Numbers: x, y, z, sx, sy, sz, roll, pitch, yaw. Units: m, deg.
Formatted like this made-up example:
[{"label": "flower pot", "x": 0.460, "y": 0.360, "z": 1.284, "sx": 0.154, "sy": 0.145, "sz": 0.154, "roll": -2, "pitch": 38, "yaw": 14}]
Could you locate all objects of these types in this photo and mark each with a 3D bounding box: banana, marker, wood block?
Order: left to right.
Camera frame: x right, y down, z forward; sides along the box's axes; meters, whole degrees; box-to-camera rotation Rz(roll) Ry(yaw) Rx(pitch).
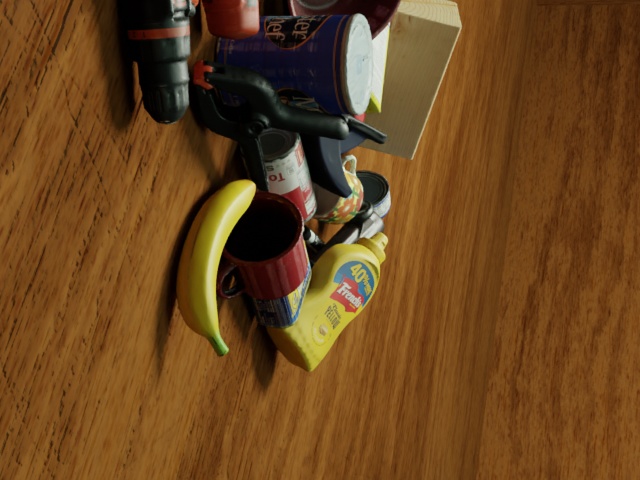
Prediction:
[{"label": "banana", "x": -0.105, "y": 0.013, "z": 1.042, "sx": 0.069, "sy": 0.037, "sz": 0.197, "roll": 44, "pitch": 46, "yaw": -47}, {"label": "marker", "x": -0.009, "y": 0.002, "z": 1.392, "sx": 0.121, "sy": 0.020, "sz": 0.020, "roll": 43, "pitch": 52, "yaw": -68}, {"label": "wood block", "x": 0.115, "y": -0.227, "z": 1.467, "sx": 0.090, "sy": 0.090, "sz": 0.206, "roll": -87, "pitch": -168, "yaw": -56}]

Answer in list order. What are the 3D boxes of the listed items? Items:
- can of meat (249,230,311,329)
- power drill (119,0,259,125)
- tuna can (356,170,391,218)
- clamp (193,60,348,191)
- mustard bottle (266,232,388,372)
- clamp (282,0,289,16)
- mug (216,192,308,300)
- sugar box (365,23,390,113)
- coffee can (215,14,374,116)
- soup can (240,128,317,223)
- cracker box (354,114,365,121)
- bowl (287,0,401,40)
[{"label": "can of meat", "x": -0.048, "y": 0.038, "z": 1.213, "sx": 0.084, "sy": 0.057, "sz": 0.102, "roll": 76, "pitch": 24, "yaw": -48}, {"label": "power drill", "x": -0.113, "y": -0.207, "z": 0.953, "sx": 0.187, "sy": 0.057, "sz": 0.184, "roll": -42, "pitch": 133, "yaw": -65}, {"label": "tuna can", "x": 0.055, "y": -0.058, "z": 1.477, "sx": 0.086, "sy": 0.086, "sz": 0.034, "roll": -69, "pitch": 157, "yaw": -44}, {"label": "clamp", "x": -0.054, "y": -0.123, "z": 1.057, "sx": 0.171, "sy": 0.120, "sz": 0.039, "roll": 46, "pitch": 19, "yaw": -44}, {"label": "mustard bottle", "x": 0.019, "y": 0.062, "z": 1.297, "sx": 0.191, "sy": 0.058, "sz": 0.096, "roll": -49, "pitch": 133, "yaw": -21}, {"label": "clamp", "x": -0.035, "y": -0.307, "z": 1.217, "sx": 0.164, "sy": 0.036, "sz": 0.210, "roll": 57, "pitch": 37, "yaw": -49}, {"label": "mug", "x": -0.066, "y": 0.018, "z": 1.119, "sx": 0.117, "sy": 0.093, "sz": 0.081, "roll": -44, "pitch": 150, "yaw": -20}, {"label": "sugar box", "x": 0.050, "y": -0.249, "z": 1.267, "sx": 0.093, "sy": 0.048, "sz": 0.176, "roll": 43, "pitch": 50, "yaw": -65}, {"label": "coffee can", "x": -0.025, "y": -0.181, "z": 1.105, "sx": 0.102, "sy": 0.140, "sz": 0.103, "roll": 3, "pitch": 90, "yaw": -72}, {"label": "soup can", "x": -0.046, "y": -0.071, "z": 1.180, "sx": 0.102, "sy": 0.069, "sz": 0.068, "roll": 76, "pitch": 24, "yaw": -43}, {"label": "cracker box", "x": 0.022, "y": -0.273, "z": 1.362, "sx": 0.164, "sy": 0.072, "sz": 0.213, "roll": 60, "pitch": 37, "yaw": -58}, {"label": "bowl", "x": 0.018, "y": -0.290, "z": 1.169, "sx": 0.161, "sy": 0.055, "sz": 0.162, "roll": -19, "pitch": 126, "yaw": -29}]
